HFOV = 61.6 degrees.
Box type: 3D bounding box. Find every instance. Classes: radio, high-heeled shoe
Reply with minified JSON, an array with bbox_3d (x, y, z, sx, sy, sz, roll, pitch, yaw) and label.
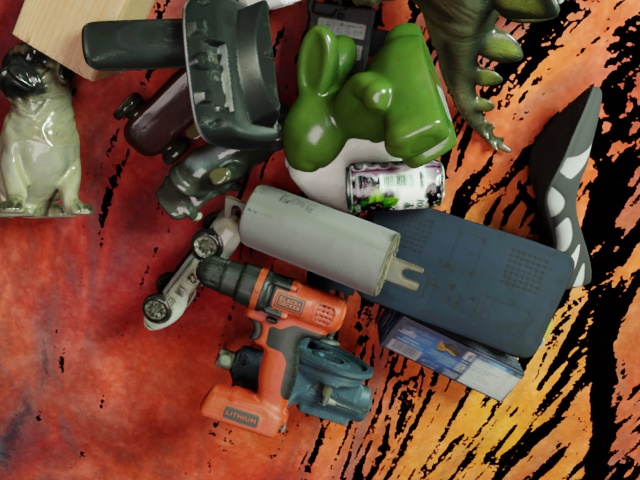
[{"bbox_3d":[0.162,0.042,0.640,0.230,0.073,0.131,19,90,15],"label":"radio"},{"bbox_3d":[0.319,-0.048,0.654,0.145,0.086,0.248,17,117,-10],"label":"high-heeled shoe"}]

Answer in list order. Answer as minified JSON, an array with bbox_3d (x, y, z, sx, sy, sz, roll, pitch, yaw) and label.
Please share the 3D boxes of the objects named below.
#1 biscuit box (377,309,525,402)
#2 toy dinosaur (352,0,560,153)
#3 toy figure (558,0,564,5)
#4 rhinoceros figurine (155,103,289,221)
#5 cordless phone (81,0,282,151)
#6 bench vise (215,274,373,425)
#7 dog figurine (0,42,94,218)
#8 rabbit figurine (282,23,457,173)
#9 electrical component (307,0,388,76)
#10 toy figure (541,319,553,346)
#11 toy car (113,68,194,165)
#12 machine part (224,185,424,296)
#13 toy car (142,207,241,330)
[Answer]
[{"bbox_3d":[0.180,0.150,0.750,0.202,0.063,0.059,27,112,-10],"label":"biscuit box"},{"bbox_3d":[0.130,-0.256,0.498,0.199,0.105,0.470,18,154,24],"label":"toy dinosaur"},{"bbox_3d":[0.285,-0.299,0.554,0.154,0.064,0.057,-34,147,19],"label":"toy figure"},{"bbox_3d":[-0.111,-0.096,0.627,0.190,0.112,0.073,-37,89,2],"label":"rhinoceros figurine"},{"bbox_3d":[-0.134,-0.159,0.524,0.184,0.089,0.146,-6,87,-9],"label":"cordless phone"},{"bbox_3d":[-0.016,0.138,0.724,0.224,0.129,0.240,21,92,2],"label":"bench vise"},{"bbox_3d":[-0.345,-0.121,0.633,0.173,0.121,0.190,-3,89,31],"label":"dog figurine"},{"bbox_3d":[0.031,-0.132,0.532,0.170,0.121,0.159,-18,94,21],"label":"rabbit figurine"},{"bbox_3d":[0.039,-0.220,0.599,0.119,0.048,0.074,13,114,-3],"label":"electrical component"},{"bbox_3d":[0.220,0.090,0.714,0.180,0.082,0.089,22,87,-2],"label":"toy figure"},{"bbox_3d":[-0.144,-0.173,0.616,0.202,0.053,0.089,-41,117,11],"label":"toy car"},{"bbox_3d":[-0.001,-0.002,0.604,0.243,0.079,0.079,22,114,14],"label":"machine part"},{"bbox_3d":[-0.165,0.039,0.699,0.056,0.073,0.201,36,109,-13],"label":"toy car"}]
